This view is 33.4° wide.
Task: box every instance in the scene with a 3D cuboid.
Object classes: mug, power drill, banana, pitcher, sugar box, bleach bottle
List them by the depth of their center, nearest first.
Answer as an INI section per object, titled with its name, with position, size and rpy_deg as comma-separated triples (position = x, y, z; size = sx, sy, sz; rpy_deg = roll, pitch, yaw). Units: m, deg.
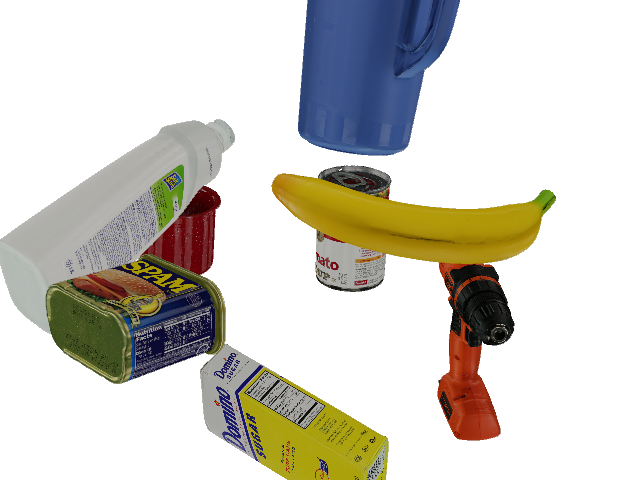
[banana]
position = 0.063, -0.013, 0.723
size = 0.198, 0.037, 0.069
rpy_deg = 5, 27, 0
[sugar box]
position = -0.025, 0.171, 0.941
size = 0.176, 0.093, 0.048
rpy_deg = 24, 49, 22
[bleach bottle]
position = -0.171, -0.029, 0.968
size = 0.068, 0.102, 0.250
rpy_deg = 32, 54, 24
[pitcher]
position = 0.053, -0.203, 0.980
size = 0.145, 0.243, 0.149
rpy_deg = 9, 15, 4
[power drill]
position = 0.167, 0.118, 1.149
size = 0.057, 0.188, 0.184
rpy_deg = -2, 24, -4
[mug]
position = -0.165, -0.015, 1.184
size = 0.093, 0.081, 0.117
rpy_deg = -16, 34, -35

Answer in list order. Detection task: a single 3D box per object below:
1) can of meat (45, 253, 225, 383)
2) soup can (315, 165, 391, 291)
[can of meat]
position = -0.131, 0.054, 0.748
size = 0.083, 0.057, 0.102
rpy_deg = -17, 27, -42
[soup can]
position = 0.030, -0.012, 1.002
size = 0.068, 0.102, 0.068
rpy_deg = 2, 24, -1
